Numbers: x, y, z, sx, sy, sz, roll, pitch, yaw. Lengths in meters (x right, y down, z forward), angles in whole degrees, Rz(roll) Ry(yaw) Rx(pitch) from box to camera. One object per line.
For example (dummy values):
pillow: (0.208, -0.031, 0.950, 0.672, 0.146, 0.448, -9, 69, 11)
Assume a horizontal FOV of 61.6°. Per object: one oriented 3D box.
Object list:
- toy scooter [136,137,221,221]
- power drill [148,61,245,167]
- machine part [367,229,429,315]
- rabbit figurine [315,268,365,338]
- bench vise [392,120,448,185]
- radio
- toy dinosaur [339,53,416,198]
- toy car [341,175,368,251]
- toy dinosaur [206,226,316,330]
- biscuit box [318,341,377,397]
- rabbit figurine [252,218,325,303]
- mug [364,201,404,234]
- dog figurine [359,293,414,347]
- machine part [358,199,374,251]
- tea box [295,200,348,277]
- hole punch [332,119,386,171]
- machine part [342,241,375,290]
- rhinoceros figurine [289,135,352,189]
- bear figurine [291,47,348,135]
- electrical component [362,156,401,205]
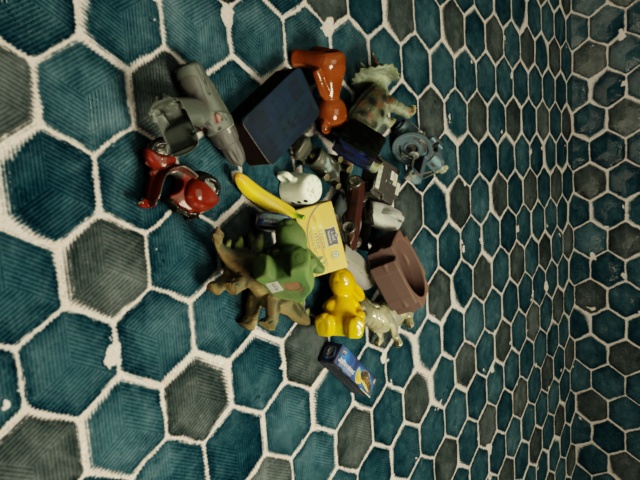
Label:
toy scooter: (-0.281, -0.096, 1.037, 0.183, 0.075, 0.135, 42, 61, -37)
power drill: (-0.230, -0.225, 1.042, 0.231, 0.086, 0.207, 67, 27, -17)
machine part: (0.216, 0.088, 1.484, 0.200, 0.087, 0.201, 61, 24, -12)
rabbit figurine: (0.065, 0.153, 1.368, 0.162, 0.122, 0.173, -16, 103, -69)
bench vise: (0.296, -0.241, 1.611, 0.223, 0.129, 0.241, 50, 39, -28)
radio: (-0.103, -0.279, 1.225, 0.229, 0.073, 0.131, -52, 128, -30)
toy dinosaur: (0.119, -0.317, 1.440, 0.192, 0.131, 0.405, 35, 76, -25)
toy car: (0.084, -0.070, 1.374, 0.089, 0.053, 0.202, 67, 30, -59)
toy dinosaur: (-0.111, 0.105, 1.213, 0.198, 0.105, 0.470, -65, 144, -29)
biscuit box: (0.077, 0.352, 1.458, 0.202, 0.063, 0.059, 50, 56, -37)
rabbit figurine: (-0.050, 0.035, 1.136, 0.159, 0.121, 0.170, 48, 31, -44)
mug: (0.177, -0.067, 1.522, 0.107, 0.110, 0.080, 23, 82, -33)
dog figurine: (0.170, 0.190, 1.519, 0.190, 0.121, 0.172, 51, 44, -27)
machine part: (0.125, -0.038, 1.464, 0.039, 0.084, 0.138, 3, 119, -10)
tea box: (-0.003, -0.004, 1.308, 0.098, 0.068, 0.169, -17, 97, -9)
hole punch: (0.089, -0.224, 1.339, 0.142, 0.092, 0.116, 34, 42, -2)
machine part: (0.083, 0.068, 1.440, 0.243, 0.079, 0.079, 37, 66, -42)
rhinoceros figurine: (0.000, -0.194, 1.317, 0.073, 0.112, 0.190, -56, 148, 5)
bear figurine: (0.009, -0.370, 1.333, 0.120, 0.132, 0.195, -31, 132, -41)
electrical component: (0.177, -0.163, 1.546, 0.134, 0.058, 0.115, 27, 74, -45)
